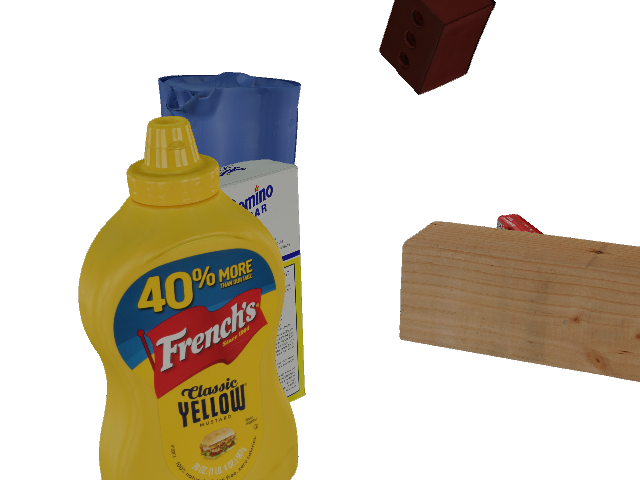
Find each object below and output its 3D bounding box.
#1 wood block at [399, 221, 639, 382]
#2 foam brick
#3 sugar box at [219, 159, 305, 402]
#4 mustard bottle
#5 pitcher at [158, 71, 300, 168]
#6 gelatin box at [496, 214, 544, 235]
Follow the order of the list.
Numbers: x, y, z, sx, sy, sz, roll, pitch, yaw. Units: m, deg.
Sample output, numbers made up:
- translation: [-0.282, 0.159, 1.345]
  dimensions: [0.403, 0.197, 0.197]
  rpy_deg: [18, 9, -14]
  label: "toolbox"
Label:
- translation: [0.179, 0.046, 0.908]
  dimensions: [0.206, 0.090, 0.090]
  rpy_deg: [8, 17, 24]
  label: "wood block"
- translation: [0.085, -0.157, 0.790]
  dimensions: [0.051, 0.053, 0.078]
  rpy_deg: [-29, -24, -26]
  label: "foam brick"
- translation: [-0.059, 0.038, 0.738]
  dimensions: [0.093, 0.176, 0.048]
  rpy_deg: [-18, 23, -41]
  label: "sugar box"
- translation: [-0.062, 0.037, 0.499]
  dimensions: [0.096, 0.192, 0.058]
  rpy_deg: [-13, 23, -24]
  label: "mustard bottle"
- translation: [-0.083, -0.040, 1.031]
  dimensions: [0.149, 0.243, 0.145]
  rpy_deg: [-1, 14, -15]
  label: "pitcher"
- translation: [0.219, 0.026, 1.165]
  dimensions: [0.030, 0.089, 0.073]
  rpy_deg: [-10, 30, -19]
  label: "gelatin box"
